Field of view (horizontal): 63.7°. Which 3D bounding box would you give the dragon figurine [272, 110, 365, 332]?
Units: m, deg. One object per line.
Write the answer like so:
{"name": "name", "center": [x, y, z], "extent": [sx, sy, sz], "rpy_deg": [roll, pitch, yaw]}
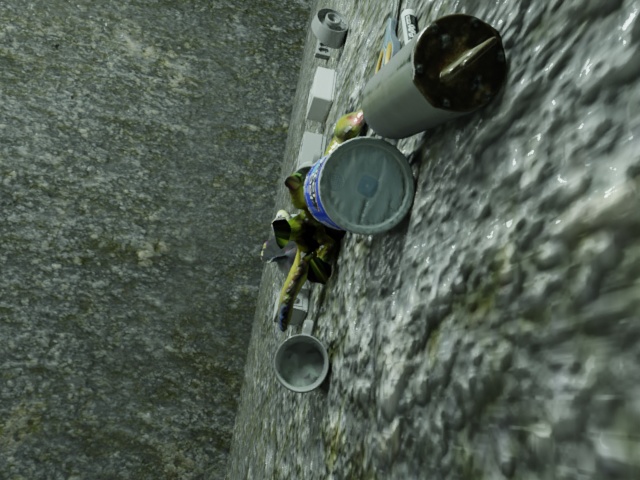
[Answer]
{"name": "dragon figurine", "center": [0.003, -0.047, 0.934], "extent": [0.248, 0.122, 0.401], "rpy_deg": [-61, -7, -56]}

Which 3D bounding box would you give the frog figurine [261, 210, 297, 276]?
{"name": "frog figurine", "center": [-0.040, 0.014, 1.101], "extent": [0.158, 0.122, 0.139], "rpy_deg": [30, -123, -61]}
